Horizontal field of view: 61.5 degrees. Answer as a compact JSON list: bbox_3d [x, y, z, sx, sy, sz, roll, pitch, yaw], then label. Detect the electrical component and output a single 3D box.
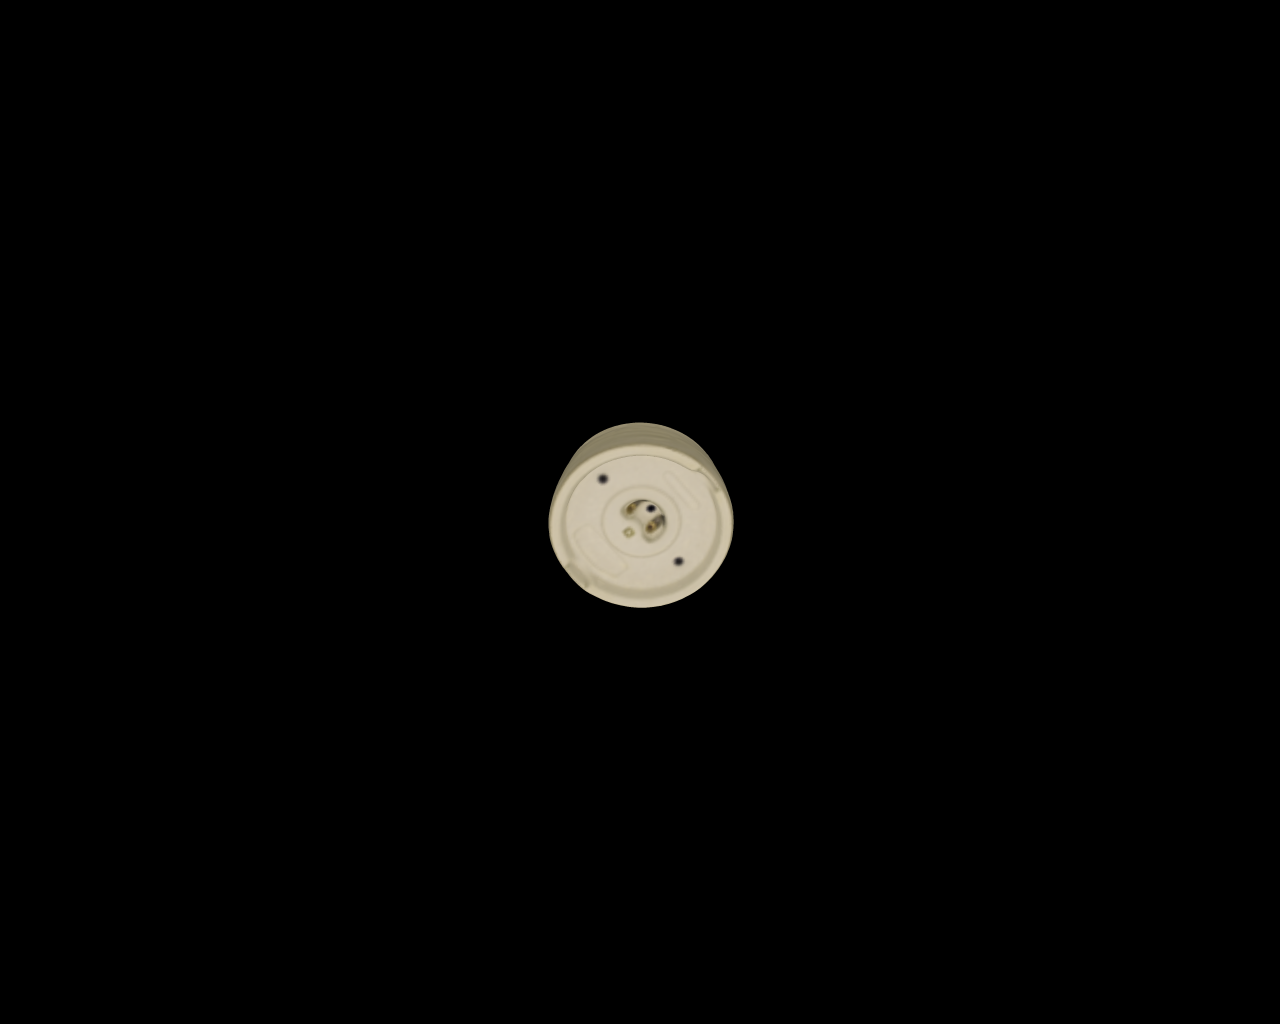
[{"bbox_3d":[0.001,-0.003,0.650,0.108,0.108,0.060,0,25,0],"label":"electrical component"}]
